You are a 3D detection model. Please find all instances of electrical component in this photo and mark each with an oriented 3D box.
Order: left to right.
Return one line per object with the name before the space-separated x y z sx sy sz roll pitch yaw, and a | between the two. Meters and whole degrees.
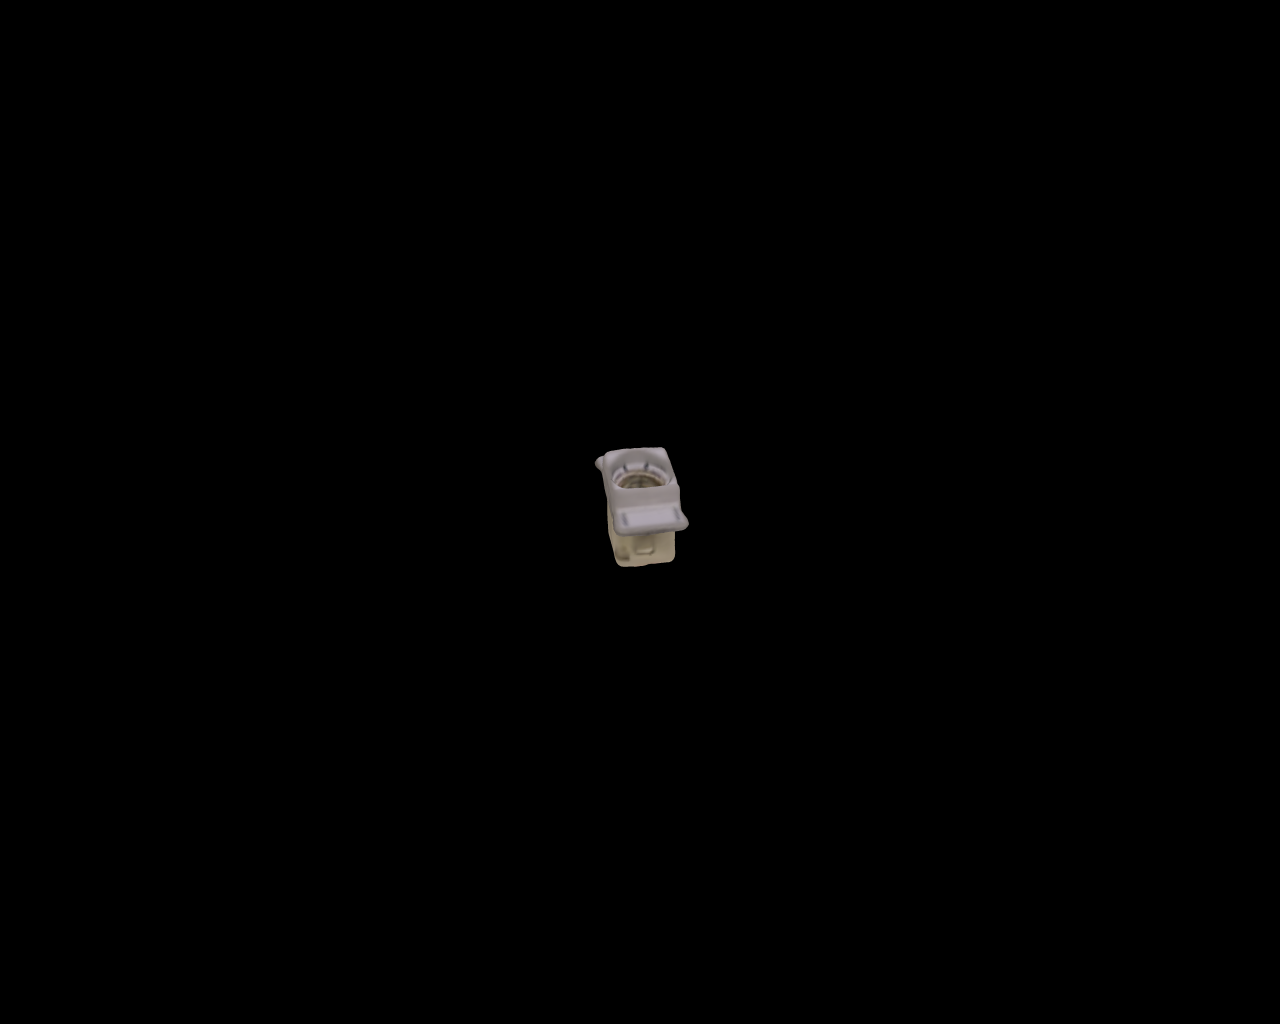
electrical component | 0.001 -0.003 0.650 0.042 0.063 0.081 -6 36 -7
